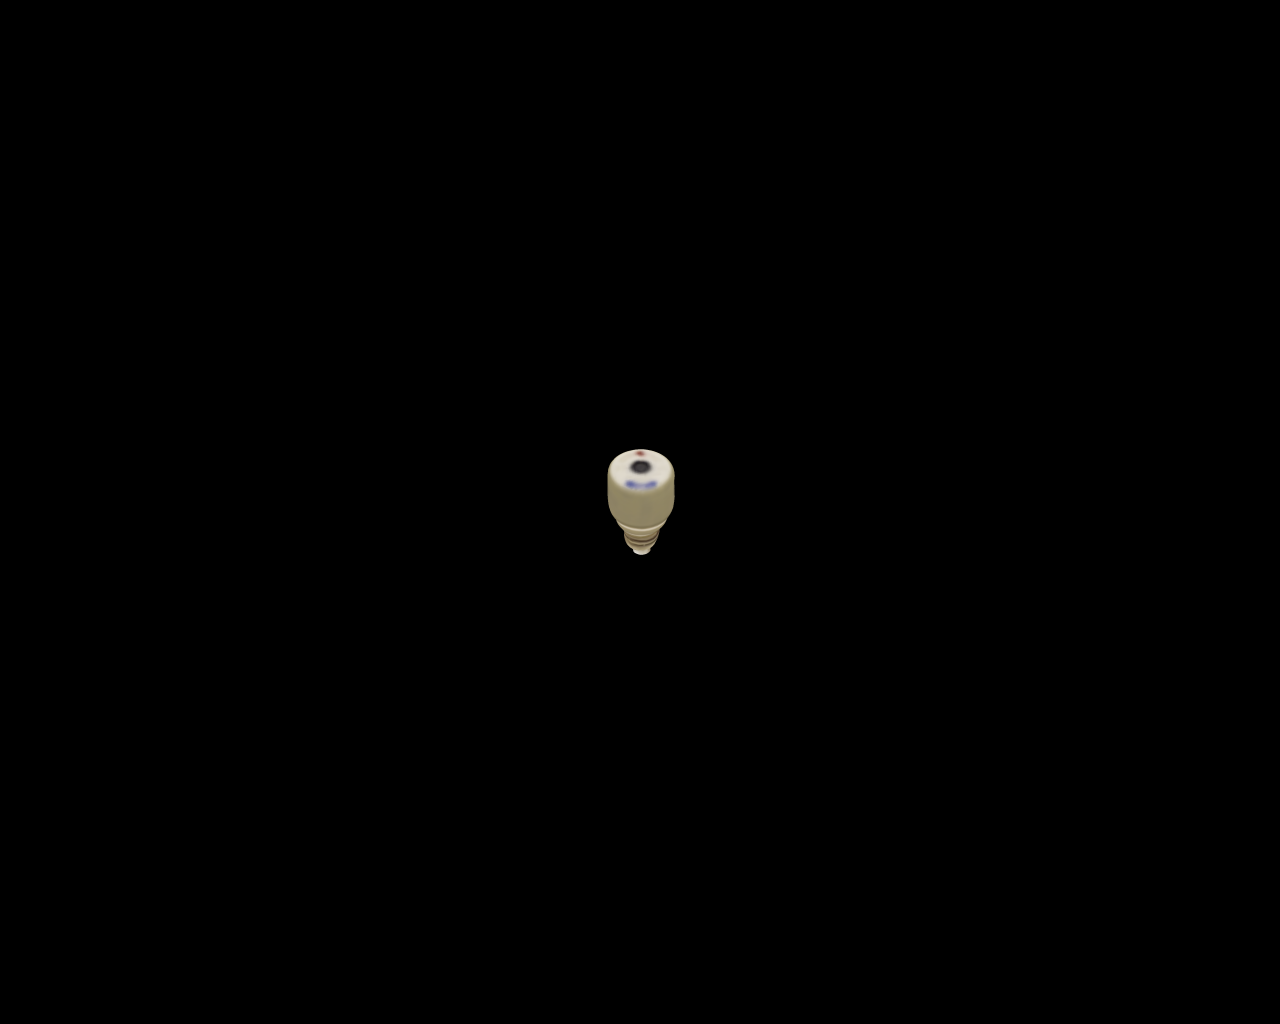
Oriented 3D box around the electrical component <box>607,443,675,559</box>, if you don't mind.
[{"bbox_3d":[0.001,-0.003,0.650,0.040,0.078,0.040,0,45,0],"label":"electrical component"}]
